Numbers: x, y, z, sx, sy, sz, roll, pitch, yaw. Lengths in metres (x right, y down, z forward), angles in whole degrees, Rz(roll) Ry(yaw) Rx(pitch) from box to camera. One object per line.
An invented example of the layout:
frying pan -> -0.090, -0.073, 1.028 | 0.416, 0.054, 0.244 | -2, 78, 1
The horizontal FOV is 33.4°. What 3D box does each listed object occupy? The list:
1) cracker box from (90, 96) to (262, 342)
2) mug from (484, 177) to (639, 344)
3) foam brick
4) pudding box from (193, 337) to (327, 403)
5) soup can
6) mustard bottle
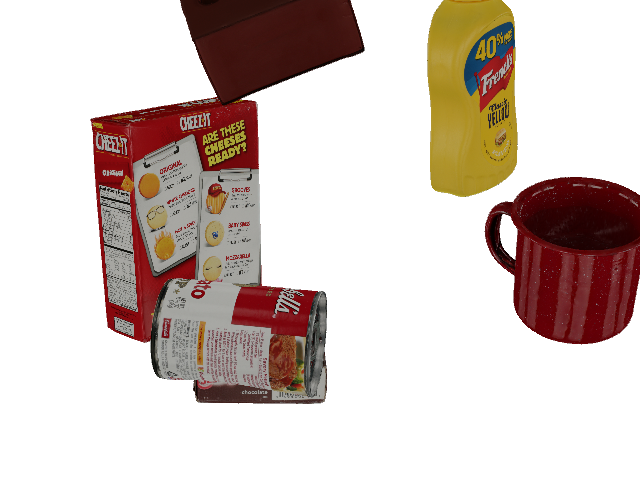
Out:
cracker box -> -0.139, -0.026, 1.060 | 0.072, 0.214, 0.163 | 13, 21, 41
mug -> 0.163, 0.012, 0.724 | 0.117, 0.081, 0.093 | 21, 41, 31
foam brick -> -0.026, -0.113, 0.523 | 0.078, 0.053, 0.051 | -21, -32, 4
pudding box -> -0.052, 0.108, 0.936 | 0.113, 0.039, 0.090 | 2, 18, -3
soup can -> -0.051, 0.062, 0.687 | 0.102, 0.068, 0.068 | 5, 1, 8
mustard bottle -> 0.125, -0.139, 0.879 | 0.058, 0.192, 0.096 | 17, 34, 38
